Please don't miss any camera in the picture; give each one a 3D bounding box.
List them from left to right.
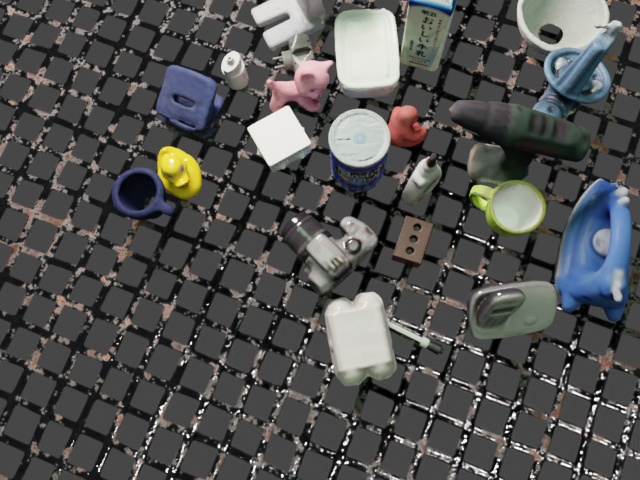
[{"bbox_3d":[0.009,0.004,0.995,0.143,0.101,0.136,-44,80,-7],"label":"camera"}]

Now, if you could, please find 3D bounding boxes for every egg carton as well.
[{"bbox_3d":[0.067,0.168,0.973,0.107,0.069,0.150,-12,78,0],"label":"egg carton"}]

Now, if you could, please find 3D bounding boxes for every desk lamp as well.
[{"bbox_3d":[-0.030,-0.473,1.042,0.203,0.213,0.118,-27,78,-3],"label":"desk lamp"}]

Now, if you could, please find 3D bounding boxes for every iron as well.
[{"bbox_3d":[0.480,-0.001,0.957,0.118,0.141,0.258,10,78,5],"label":"iron"}]

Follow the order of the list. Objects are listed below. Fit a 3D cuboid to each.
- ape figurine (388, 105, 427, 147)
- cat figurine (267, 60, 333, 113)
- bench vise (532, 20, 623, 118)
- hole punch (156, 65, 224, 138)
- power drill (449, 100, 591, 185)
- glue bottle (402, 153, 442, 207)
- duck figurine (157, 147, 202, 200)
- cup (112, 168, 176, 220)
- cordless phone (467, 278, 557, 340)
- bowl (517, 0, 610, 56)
[{"bbox_3d":[0.156,-0.213,1.041,0.076,0.092,0.078,-23,78,-3],"label":"ape figurine"},{"bbox_3d":[-0.036,-0.288,1.051,0.127,0.118,0.067,-6,77,1],"label":"cat figurine"},{"bbox_3d":[0.435,-0.258,0.975,0.121,0.220,0.207,20,79,7],"label":"bench vise"},{"bbox_3d":[-0.243,-0.256,1.066,0.108,0.091,0.101,22,79,7],"label":"hole punch"},{"bbox_3d":[0.316,-0.161,0.964,0.229,0.208,0.076,9,78,4],"label":"power drill"},{"bbox_3d":[0.180,-0.111,0.976,0.037,0.173,0.078,41,82,10],"label":"glue bottle"},{"bbox_3d":[-0.264,-0.130,1.042,0.077,0.086,0.104,-31,78,-4],"label":"duck figurine"},{"bbox_3d":[-0.300,-0.067,1.025,0.117,0.095,0.092,28,80,8],"label":"cup"},{"bbox_3d":[0.318,0.105,0.918,0.147,0.185,0.094,-11,77,0],"label":"cordless phone"},{"bbox_3d":[0.447,-0.410,1.082,0.167,0.075,0.167,0,78,2],"label":"bowl"}]
